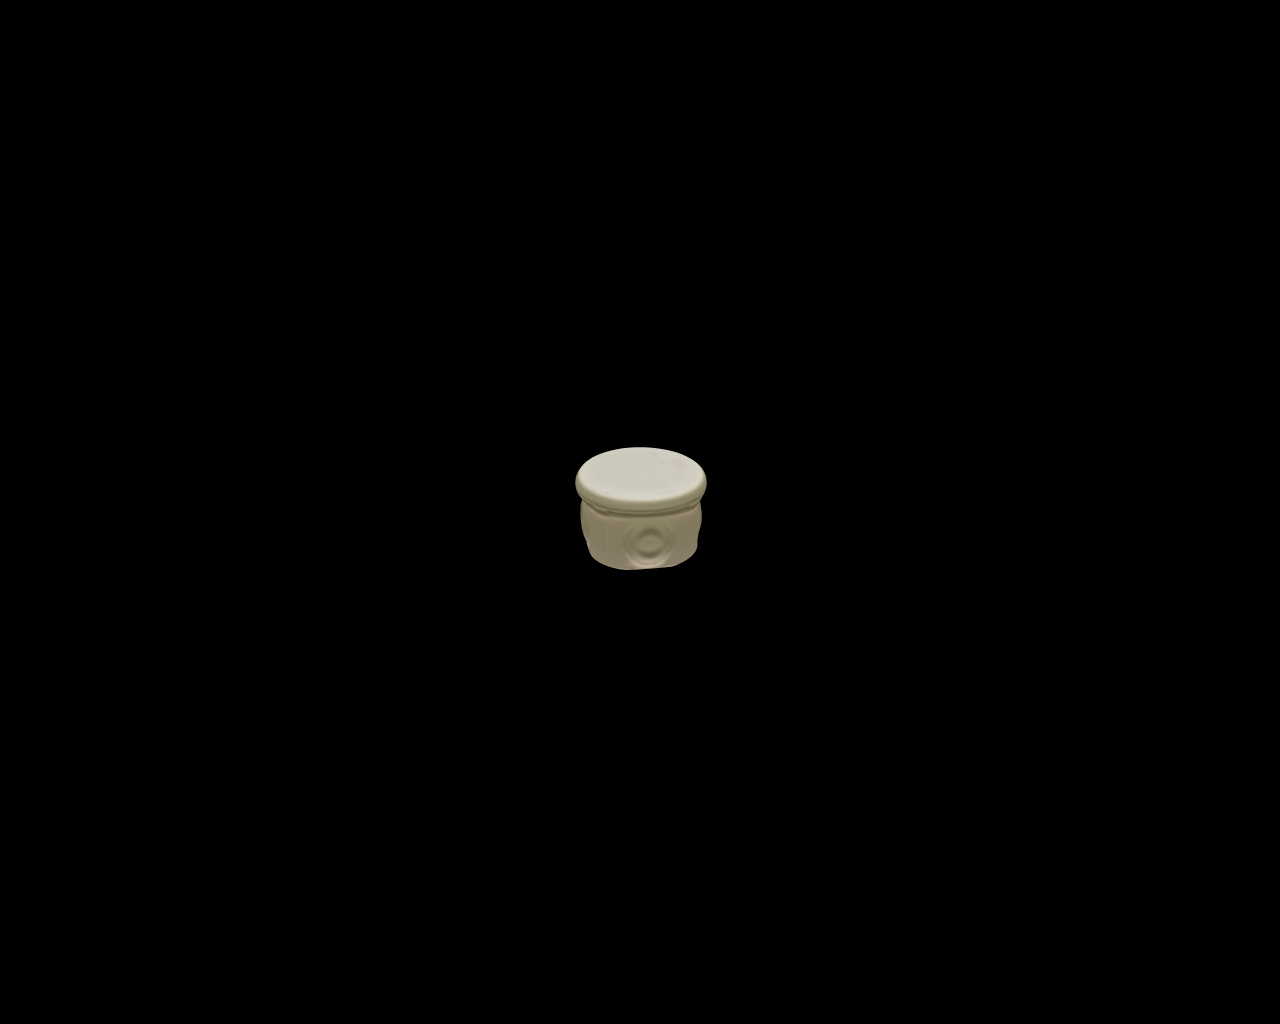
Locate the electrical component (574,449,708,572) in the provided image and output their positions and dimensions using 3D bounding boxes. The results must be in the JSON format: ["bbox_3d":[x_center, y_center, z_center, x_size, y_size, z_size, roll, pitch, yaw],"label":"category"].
[{"bbox_3d":[0.001,-0.003,0.650,0.080,0.050,0.080,0,28,0],"label":"electrical component"}]
